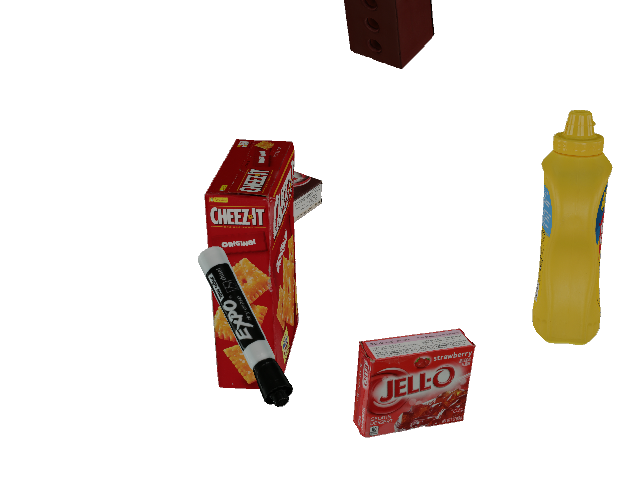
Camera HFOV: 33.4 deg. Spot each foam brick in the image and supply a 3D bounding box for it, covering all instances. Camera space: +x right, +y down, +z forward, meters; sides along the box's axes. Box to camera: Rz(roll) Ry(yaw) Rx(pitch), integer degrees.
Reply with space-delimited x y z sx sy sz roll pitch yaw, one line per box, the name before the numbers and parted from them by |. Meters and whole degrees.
foam brick | 0.054 -0.186 0.847 0.053 0.051 0.078 24 -31 27

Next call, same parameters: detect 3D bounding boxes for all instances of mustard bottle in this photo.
mustard bottle | 0.214 -0.015 0.906 0.058 0.192 0.096 4 19 13

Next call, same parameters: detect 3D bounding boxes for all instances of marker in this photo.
marker | -0.048 0.053 0.671 0.020 0.121 0.020 -20 -35 -15

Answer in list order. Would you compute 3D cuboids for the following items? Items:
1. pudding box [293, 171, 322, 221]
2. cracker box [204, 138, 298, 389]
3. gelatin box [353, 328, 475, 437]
pudding box | -0.065 -0.051 1.317 0.090 0.039 0.113 20 40 31
cracker box | -0.065 0.021 1.103 0.072 0.214 0.164 2 24 6
gelatin box | 0.072 0.111 0.832 0.089 0.073 0.030 -6 29 -19
